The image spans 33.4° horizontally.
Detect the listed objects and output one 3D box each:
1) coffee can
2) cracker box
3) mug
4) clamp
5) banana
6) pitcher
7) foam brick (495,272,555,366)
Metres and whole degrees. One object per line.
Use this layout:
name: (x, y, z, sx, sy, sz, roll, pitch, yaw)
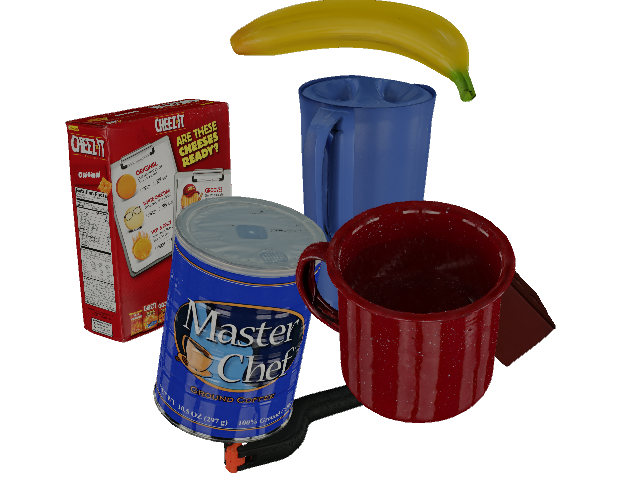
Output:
coffee can: (-0.058, 0.054, 0.744, 0.102, 0.140, 0.103, 9, 27, -5)
cracker box: (-0.166, -0.025, 1.071, 0.072, 0.214, 0.163, 11, 20, 37)
mug: (0.039, 0.036, 0.553, 0.117, 0.081, 0.093, 15, 42, 21)
clamp: (-0.045, 0.159, 1.034, 0.120, 0.039, 0.171, 21, 33, 35)
banana: (0.031, -0.155, 0.813, 0.198, 0.069, 0.037, 13, -39, 18)
pitcher: (0.037, -0.036, 1.064, 0.149, 0.243, 0.145, -5, 22, -16)
foam brick: (0.134, 0.048, 0.824, 0.078, 0.051, 0.053, 43, 15, -25)
